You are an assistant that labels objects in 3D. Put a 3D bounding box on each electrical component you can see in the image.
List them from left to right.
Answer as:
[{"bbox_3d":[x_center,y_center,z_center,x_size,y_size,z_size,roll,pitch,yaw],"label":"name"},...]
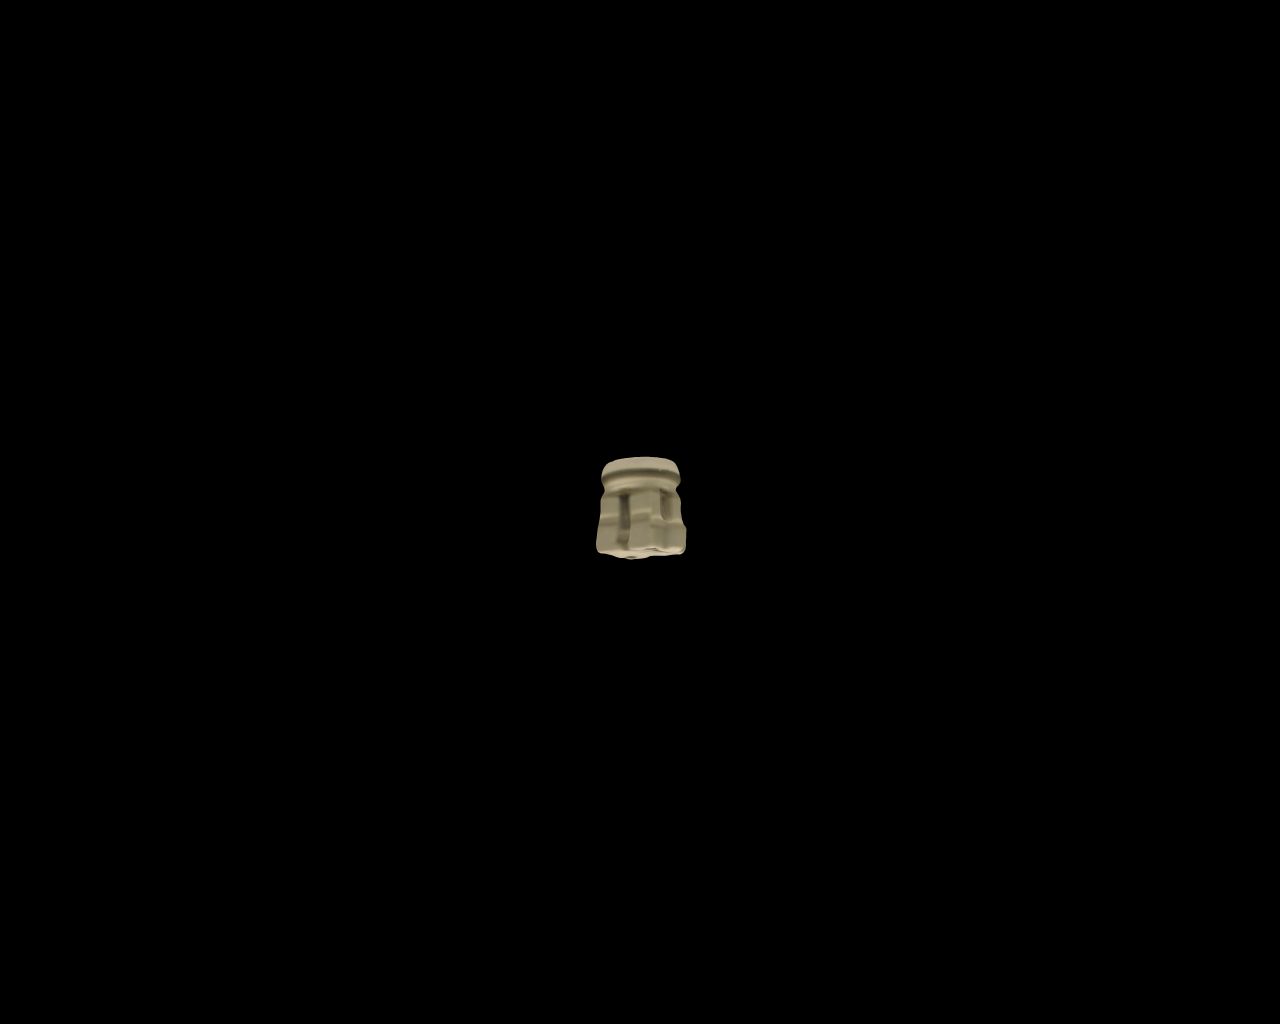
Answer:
[{"bbox_3d":[0.001,-0.003,0.650,0.066,0.055,0.048,-8,-14,35],"label":"electrical component"}]
